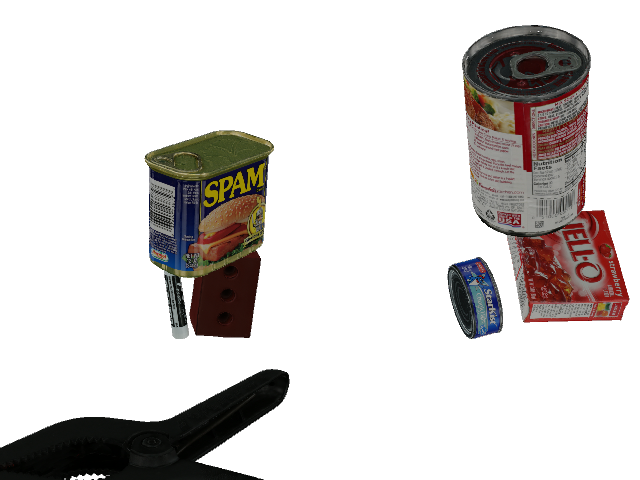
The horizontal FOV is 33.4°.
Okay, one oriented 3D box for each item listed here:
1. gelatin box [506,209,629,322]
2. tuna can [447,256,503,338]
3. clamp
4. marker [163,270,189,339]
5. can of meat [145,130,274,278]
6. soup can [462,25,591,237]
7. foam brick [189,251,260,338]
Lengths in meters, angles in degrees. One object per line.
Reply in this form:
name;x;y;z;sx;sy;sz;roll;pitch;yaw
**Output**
gelatin box;0.182;0.017;0.794;0.073;0.089;0.030;-1;-40;-1
tuna can;0.168;0.063;1.165;0.033;0.086;0.086;-14;2;-7
clamp;-0.089;0.120;0.587;0.209;0.036;0.164;-1;21;-12
marker;-0.163;0.053;1.188;0.020;0.121;0.020;-4;23;2
can of meat;-0.083;-0.028;0.802;0.058;0.084;0.101;20;28;31
soup can;0.117;-0.060;0.605;0.068;0.102;0.068;-6;43;6
foam brick;-0.088;0.043;0.976;0.053;0.078;0.051;4;14;-14
